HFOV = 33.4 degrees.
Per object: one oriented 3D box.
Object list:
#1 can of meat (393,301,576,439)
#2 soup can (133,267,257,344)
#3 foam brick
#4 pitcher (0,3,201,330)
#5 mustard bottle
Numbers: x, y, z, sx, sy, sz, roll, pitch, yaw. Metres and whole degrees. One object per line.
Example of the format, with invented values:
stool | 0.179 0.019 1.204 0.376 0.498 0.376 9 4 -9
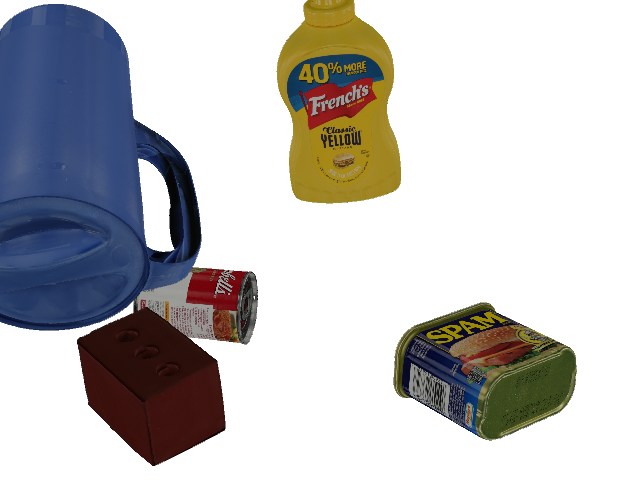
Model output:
can of meat | 0.117 0.091 0.749 0.101 0.057 0.084 -15 27 -36
soup can | -0.115 0.059 0.996 0.102 0.068 0.068 4 1 10
foam brick | -0.101 0.086 0.636 0.052 0.051 0.078 -25 38 -34
pitcher | -0.185 -0.062 0.788 0.145 0.243 0.149 -23 -44 14
mustard bottle | 0.014 -0.125 0.884 0.096 0.191 0.058 -4 32 4
